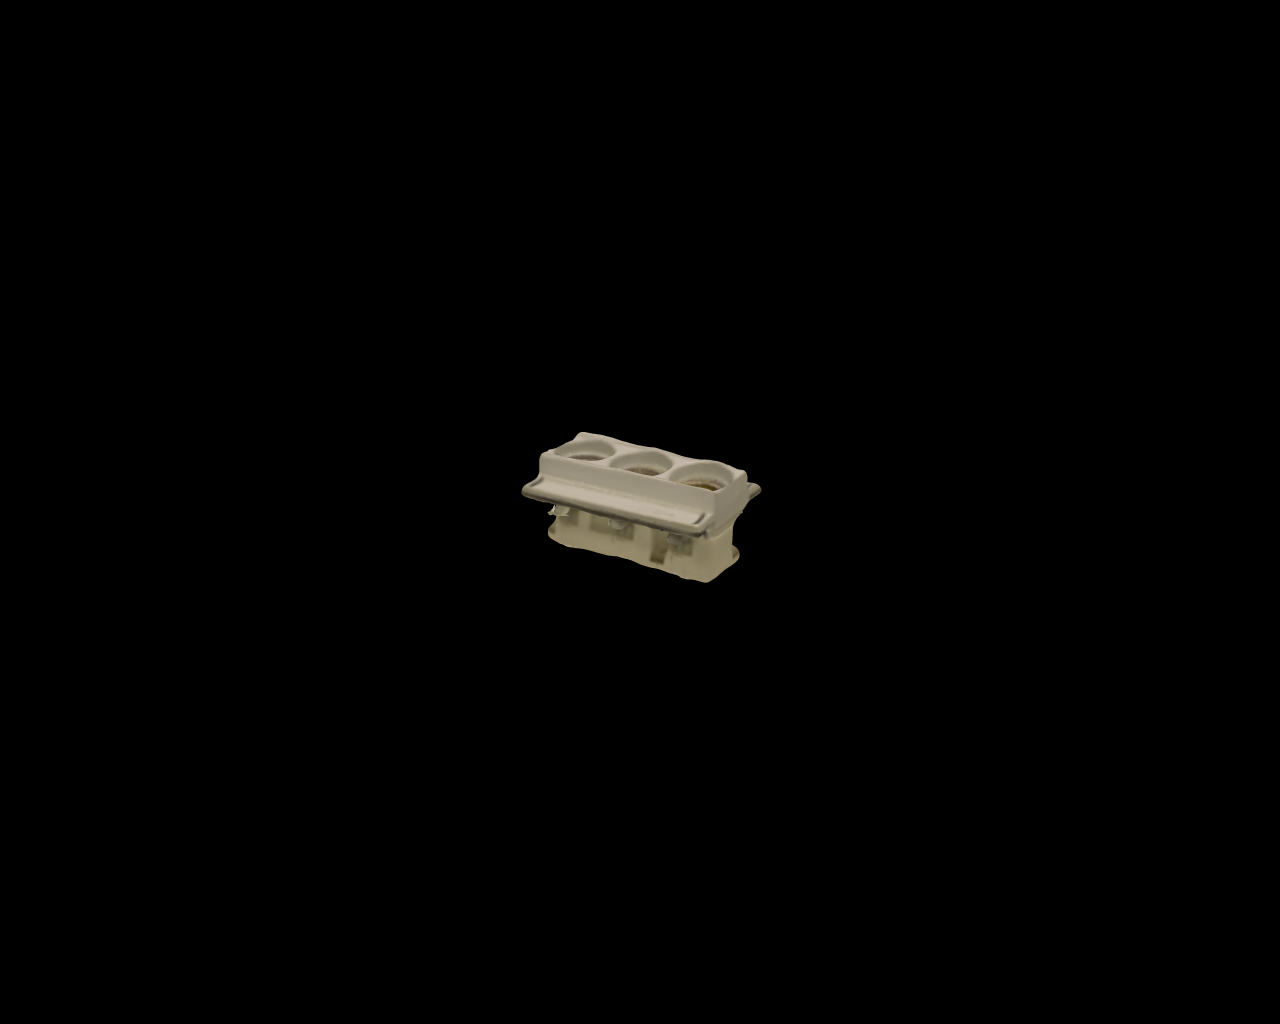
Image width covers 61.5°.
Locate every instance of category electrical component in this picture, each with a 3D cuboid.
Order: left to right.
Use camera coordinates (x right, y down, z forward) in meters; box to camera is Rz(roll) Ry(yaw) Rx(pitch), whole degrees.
[{"bbox_3d":[0.001,-0.003,0.650,0.121,0.063,0.079,14,27,29],"label":"electrical component"}]
